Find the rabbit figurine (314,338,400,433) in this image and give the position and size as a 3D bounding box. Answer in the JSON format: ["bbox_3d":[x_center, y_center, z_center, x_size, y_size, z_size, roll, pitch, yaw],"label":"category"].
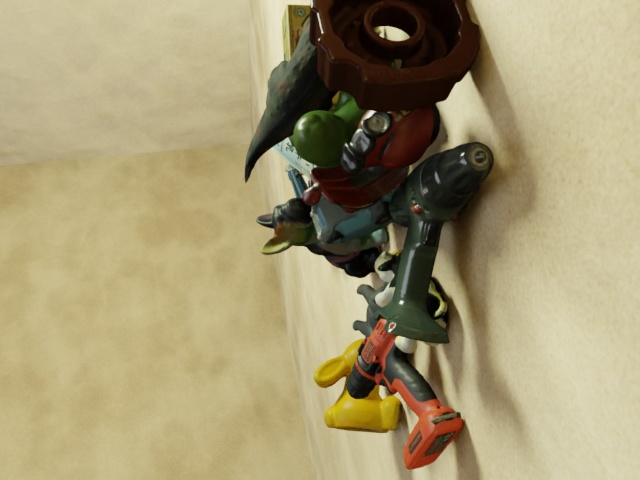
[{"bbox_3d":[0.070,0.269,1.013,0.121,0.162,0.173,76,-160,-69],"label":"rabbit figurine"}]

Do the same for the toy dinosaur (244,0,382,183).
[{"bbox_3d":[-0.013,-0.235,0.754,0.404,0.131,0.192,-62,0,13],"label":"toy dinosaur"}]

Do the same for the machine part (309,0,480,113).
[{"bbox_3d":[0.074,-0.212,0.557,0.056,0.179,0.179,98,163,-65],"label":"machine part"}]

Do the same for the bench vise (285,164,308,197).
[{"bbox_3d":[-0.031,-0.084,1.304,0.223,0.129,0.240,79,168,-80],"label":"bench vise"}]

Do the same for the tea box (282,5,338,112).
[{"bbox_3d":[-0.011,-0.305,0.917,0.068,0.098,0.169,164,105,-78],"label":"tea box"}]

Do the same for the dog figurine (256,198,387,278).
[{"bbox_3d":[-0.002,-0.003,0.965,0.191,0.219,0.108,98,165,-52],"label":"dog figurine"}]

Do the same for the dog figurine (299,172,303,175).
[{"bbox_3d":[0.022,-0.219,1.110,0.172,0.121,0.190,62,-151,-23],"label":"dog figurine"}]

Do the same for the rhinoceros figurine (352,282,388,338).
[{"bbox_3d":[0.109,0.155,0.895,0.112,0.073,0.190,-133,38,-55],"label":"rhinoceros figurine"}]

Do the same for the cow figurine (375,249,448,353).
[{"bbox_3d":[0.122,0.063,0.746,0.167,0.068,0.098,-112,23,-43],"label":"cow figurine"}]

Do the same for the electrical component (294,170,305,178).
[{"bbox_3d":[-0.030,-0.177,1.172,0.094,0.021,0.063,129,156,-47],"label":"electrical component"}]

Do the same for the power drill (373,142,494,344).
[{"bbox_3d":[0.119,0.006,0.602,0.232,0.086,0.207,-175,89,-83],"label":"power drill"}]

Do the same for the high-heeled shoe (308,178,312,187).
[{"bbox_3d":[0.009,-0.119,1.210,0.145,0.086,0.249,108,159,-69],"label":"high-heeled shoe"}]

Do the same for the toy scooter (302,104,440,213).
[{"bbox_3d":[0.049,-0.088,0.607,0.075,0.135,0.183,54,136,20],"label":"toy scooter"}]

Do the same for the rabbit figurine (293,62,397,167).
[{"bbox_3d":[0.030,-0.147,0.703,0.121,0.170,0.159,57,150,15],"label":"rabbit figurine"}]

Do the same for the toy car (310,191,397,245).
[{"bbox_3d":[0.070,-0.049,0.837,0.103,0.162,0.109,21,-138,-51],"label":"toy car"}]
